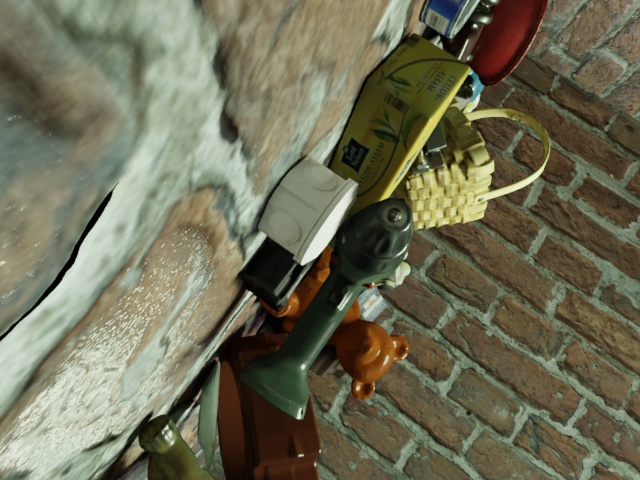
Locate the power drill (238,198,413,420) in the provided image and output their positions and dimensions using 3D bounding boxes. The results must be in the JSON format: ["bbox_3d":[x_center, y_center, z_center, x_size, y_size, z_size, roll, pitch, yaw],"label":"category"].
[{"bbox_3d":[0.008,0.061,0.517,0.207,0.086,0.232,-61,177,-5],"label":"power drill"}]

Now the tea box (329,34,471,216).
[{"bbox_3d":[0.069,-0.104,0.538,0.098,0.068,0.169,-52,174,-33],"label":"tea box"}]

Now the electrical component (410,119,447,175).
[{"bbox_3d":[0.113,-0.130,0.627,0.045,0.102,0.078,-18,-164,-8],"label":"electrical component"}]

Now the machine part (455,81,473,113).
[{"bbox_3d":[0.181,-0.194,0.903,0.079,0.079,0.243,-49,170,-46],"label":"machine part"}]

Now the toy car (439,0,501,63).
[{"bbox_3d":[0.168,-0.243,0.631,0.202,0.053,0.089,-55,172,-52],"label":"toy car"}]

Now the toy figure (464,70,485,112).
[{"bbox_3d":[0.248,-0.278,0.968,0.082,0.089,0.180,-43,167,6],"label":"toy figure"}]

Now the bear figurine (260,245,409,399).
[{"bbox_3d":[0.026,0.114,0.718,0.120,0.196,0.132,-42,169,-7],"label":"bear figurine"}]

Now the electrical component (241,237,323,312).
[{"bbox_3d":[-0.024,0.008,0.525,0.119,0.048,0.075,-52,174,-16],"label":"electrical component"}]

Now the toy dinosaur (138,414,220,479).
[{"bbox_3d":[-0.121,0.275,0.516,0.105,0.198,0.472,-42,-156,-16],"label":"toy dinosaur"}]

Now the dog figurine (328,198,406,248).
[{"bbox_3d":[0.078,-0.028,0.874,0.191,0.108,0.219,-50,170,-36],"label":"dog figurine"}]

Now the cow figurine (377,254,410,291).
[{"bbox_3d":[0.077,0.048,1.012,0.098,0.168,0.068,-52,144,-42],"label":"cow figurine"}]

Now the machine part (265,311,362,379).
[{"bbox_3d":[-0.002,0.137,0.846,0.056,0.179,0.179,-55,175,21],"label":"machine part"}]

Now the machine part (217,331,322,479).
[{"bbox_3d":[-0.076,0.236,0.693,0.087,0.201,0.201,-3,148,-22],"label":"machine part"}]

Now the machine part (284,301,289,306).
[{"bbox_3d":[-0.024,0.015,0.625,0.138,0.039,0.084,-59,-178,17],"label":"machine part"}]

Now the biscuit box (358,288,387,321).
[{"bbox_3d":[0.032,0.111,1.005,0.063,0.059,0.203,-42,-159,-27],"label":"biscuit box"}]
